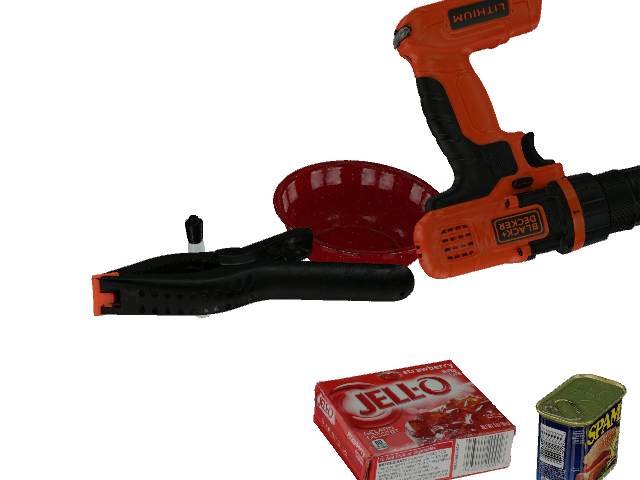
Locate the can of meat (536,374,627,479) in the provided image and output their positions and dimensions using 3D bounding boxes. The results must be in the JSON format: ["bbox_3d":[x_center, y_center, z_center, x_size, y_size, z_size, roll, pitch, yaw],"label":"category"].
[{"bbox_3d":[0.250,0.188,1.029,0.058,0.084,0.101,15,25,38],"label":"can of meat"}]

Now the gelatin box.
[{"bbox_3d":[0.050,0.100,0.585,0.089,0.030,0.073,-6,26,-22],"label":"gelatin box"}]

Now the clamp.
[{"bbox_3d":[-0.051,0.026,0.741,0.209,0.036,0.165,-9,14,-33],"label":"clamp"}]

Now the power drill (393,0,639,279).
[{"bbox_3d":[0.138,-0.080,0.734,0.184,0.187,0.057,-15,-2,-6],"label":"power drill"}]

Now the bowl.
[{"bbox_3d":[0.035,-0.012,0.985,0.162,0.055,0.162,4,33,-3],"label":"bowl"}]

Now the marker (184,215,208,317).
[{"bbox_3d":[-0.129,0.027,1.127,0.020,0.121,0.020,-2,31,1],"label":"marker"}]
